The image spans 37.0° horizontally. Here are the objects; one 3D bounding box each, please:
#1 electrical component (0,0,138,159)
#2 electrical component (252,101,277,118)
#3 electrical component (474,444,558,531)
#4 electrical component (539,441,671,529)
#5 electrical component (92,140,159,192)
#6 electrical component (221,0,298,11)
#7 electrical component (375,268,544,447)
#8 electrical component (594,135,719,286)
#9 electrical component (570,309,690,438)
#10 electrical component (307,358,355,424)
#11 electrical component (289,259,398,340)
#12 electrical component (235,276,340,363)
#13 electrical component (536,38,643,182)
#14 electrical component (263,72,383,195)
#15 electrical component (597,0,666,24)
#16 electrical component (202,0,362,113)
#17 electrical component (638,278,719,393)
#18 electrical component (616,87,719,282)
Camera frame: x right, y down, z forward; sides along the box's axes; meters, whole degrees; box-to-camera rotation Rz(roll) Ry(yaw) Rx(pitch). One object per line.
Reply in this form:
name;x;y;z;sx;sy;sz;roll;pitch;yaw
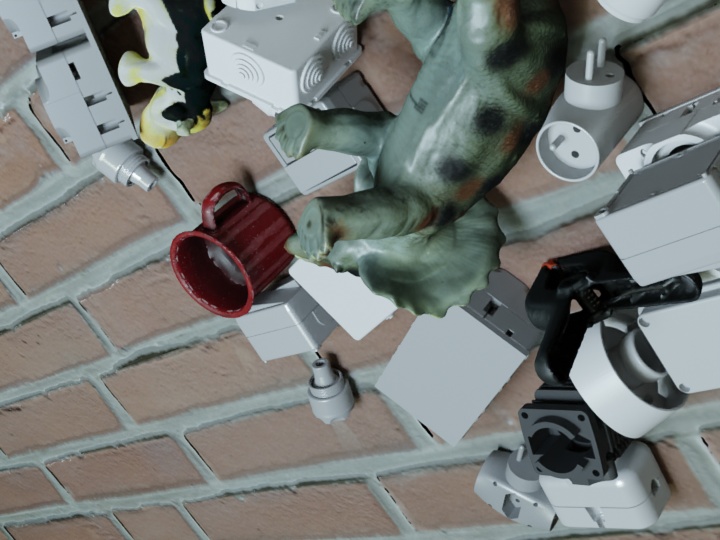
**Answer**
electrical component;-0.258;-0.199;0.919;0.105;0.060;0.186;-123;12;-62
electrical component;-0.077;-0.155;0.862;0.055;0.045;0.045;39;139;5
electrical component;0.149;0.187;0.967;0.077;0.043;0.079;25;136;21
electrical component;0.203;0.177;0.906;0.095;0.053;0.059;-11;116;44
electrical component;-0.222;-0.100;1.028;0.062;0.043;0.043;38;139;5
electrical component;-0.073;-0.228;0.772;0.080;0.080;0.051;26;141;20
electrical component;0.086;0.067;0.903;0.089;0.061;0.150;37;139;8
electrical component;0.200;-0.035;0.629;0.096;0.061;0.061;-24;107;47
electrical component;0.194;0.073;0.797;0.099;0.099;0.064;46;133;-2
electrical component;-0.031;0.116;1.054;0.043;0.043;0.062;7;127;35
electrical component;0.000;0.000;0.927;0.099;0.048;0.100;45;139;-1
electrical component;-0.069;0.041;1.008;0.096;0.061;0.061;-16;112;45
electrical component;0.150;-0.109;0.692;0.043;0.077;0.079;19;133;27
electrical component;-0.030;-0.103;0.854;0.096;0.061;0.061;-21;108;47
electrical component;0.170;-0.181;0.639;0.045;0.045;0.055;40;140;5
electrical component;-0.058;-0.169;0.795;0.100;0.099;0.048;27;149;19
electrical component;0.259;0.033;0.738;0.113;0.057;0.078;-20;109;47
electrical component;0.262;-0.066;0.649;0.186;0.060;0.105;-21;108;47
